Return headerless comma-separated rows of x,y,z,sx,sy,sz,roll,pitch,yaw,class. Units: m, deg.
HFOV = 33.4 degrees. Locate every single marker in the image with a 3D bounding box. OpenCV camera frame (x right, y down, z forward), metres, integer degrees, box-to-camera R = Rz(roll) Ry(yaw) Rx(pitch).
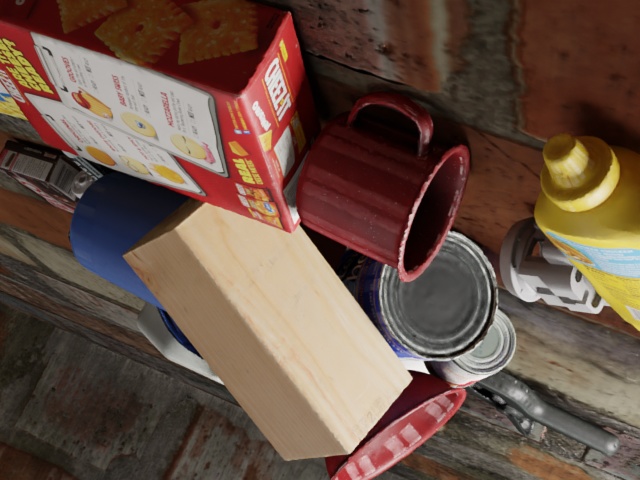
-0.238,-0.082,1.079,0.020,0.020,0.121,17,163,29,marker

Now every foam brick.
-0.006,0.001,0.879,0.051,0.078,0.053,28,164,-4,foam brick

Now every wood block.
-0.038,0.058,0.802,0.206,0.090,0.091,53,145,-11,wood block

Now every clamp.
0.221,0.186,1.230,0.209,0.036,0.165,32,164,-16,clamp

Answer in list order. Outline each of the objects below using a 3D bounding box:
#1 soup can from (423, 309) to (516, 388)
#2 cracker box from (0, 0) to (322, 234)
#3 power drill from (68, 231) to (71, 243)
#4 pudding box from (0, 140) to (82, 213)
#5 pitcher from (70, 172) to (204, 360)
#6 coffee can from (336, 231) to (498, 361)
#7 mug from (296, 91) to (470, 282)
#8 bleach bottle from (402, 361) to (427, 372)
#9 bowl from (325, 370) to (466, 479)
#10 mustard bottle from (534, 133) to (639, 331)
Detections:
0.139,0.100,1.007,0.068,0.068,0.102,25,165,0,soup can
-0.109,-0.101,0.690,0.214,0.072,0.164,20,158,20,cracker box
-0.190,0.032,1.285,0.185,0.057,0.187,11,163,19,power drill
-0.292,-0.064,1.188,0.090,0.039,0.113,16,163,31,pudding box
-0.123,0.025,1.030,0.243,0.149,0.145,20,165,31,pitcher
0.067,0.049,0.876,0.102,0.102,0.140,29,165,-15,coffee can
0.039,-0.041,0.669,0.082,0.093,0.117,25,135,21,mug
0.052,0.152,1.137,0.250,0.103,0.068,-6,-121,-52,bleach bottle
0.060,0.172,1.018,0.055,0.162,0.162,54,176,22,bowl
0.177,-0.003,0.608,0.096,0.058,0.191,16,164,46,mustard bottle
